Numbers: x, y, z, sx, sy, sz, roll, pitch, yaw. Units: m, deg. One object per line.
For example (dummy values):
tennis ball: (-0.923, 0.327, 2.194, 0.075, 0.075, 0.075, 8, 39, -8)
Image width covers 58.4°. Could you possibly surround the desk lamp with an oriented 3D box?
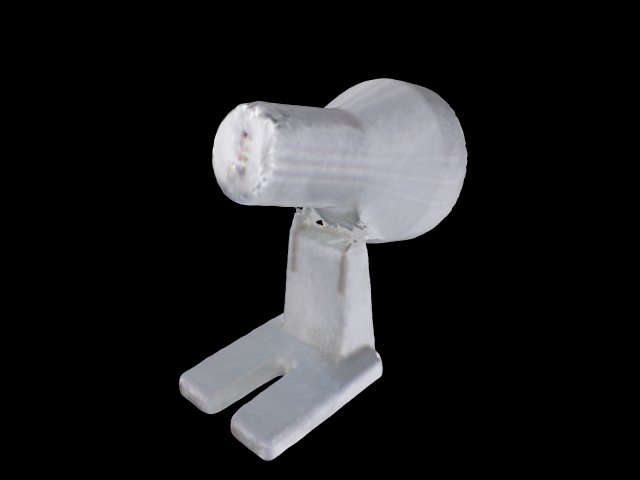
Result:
desk lamp: (0.004, 0.001, 0.400, 0.117, 0.214, 0.204, 21, 33, 36)
